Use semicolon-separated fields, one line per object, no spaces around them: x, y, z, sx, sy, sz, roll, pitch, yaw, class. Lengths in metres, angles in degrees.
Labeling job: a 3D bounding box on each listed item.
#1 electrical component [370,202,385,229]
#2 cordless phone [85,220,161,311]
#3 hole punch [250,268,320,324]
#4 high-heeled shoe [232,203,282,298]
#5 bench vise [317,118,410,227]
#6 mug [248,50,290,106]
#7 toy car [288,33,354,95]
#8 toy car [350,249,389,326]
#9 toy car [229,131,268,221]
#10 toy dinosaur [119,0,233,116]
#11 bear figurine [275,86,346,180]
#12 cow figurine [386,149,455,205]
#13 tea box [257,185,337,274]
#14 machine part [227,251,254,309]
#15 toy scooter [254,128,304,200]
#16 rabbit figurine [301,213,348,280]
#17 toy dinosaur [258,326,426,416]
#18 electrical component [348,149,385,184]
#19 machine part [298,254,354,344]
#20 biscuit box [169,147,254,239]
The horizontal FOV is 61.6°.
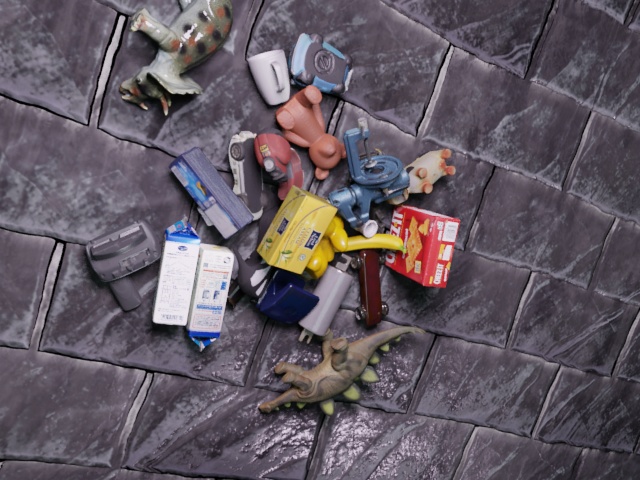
0.130;-0.072;1.339;0.021;0.094;0.063;-31;148;-16;electrical component
-0.407;0.062;1.169;0.147;0.089;0.184;-26;120;-15;cordless phone
-0.078;0.145;1.284;0.142;0.092;0.115;30;92;-43;hole punch
-0.103;0.018;1.252;0.249;0.086;0.145;-41;121;-25;high-heeled shoe
0.091;-0.155;1.212;0.224;0.129;0.240;-13;125;1;bench vise
-0.099;-0.351;1.175;0.081;0.110;0.107;-28;122;-20;mug
-0.009;-0.386;1.197;0.161;0.103;0.109;12;94;-36;toy car
0.127;0.119;1.385;0.089;0.053;0.202;-11;102;-30;toy car
-0.163;-0.143;1.211;0.073;0.056;0.201;-16;108;-46;toy car
-0.254;-0.435;1.094;0.405;0.131;0.192;-51;125;-9;toy dinosaur
-0.012;-0.235;1.218;0.120;0.132;0.195;-42;106;-7;bear figurine
0.230;-0.154;1.340;0.195;0.127;0.085;-37;113;-25;cow figurine
-0.050;-0.021;1.162;0.098;0.068;0.169;19;104;-39;tea box
-0.176;0.097;1.275;0.084;0.039;0.139;40;82;-32;machine part
-0.083;-0.151;1.178;0.075;0.135;0.183;-17;148;19;toy scooter
-0.003;-0.004;1.272;0.122;0.162;0.173;40;68;-11;rabbit figurine
0.055;0.323;1.380;0.471;0.105;0.198;-32;118;-2;toy dinosaur
0.116;-0.184;1.319;0.102;0.045;0.078;-12;105;-13;electrical component
0.016;0.148;1.337;0.079;0.079;0.243;27;90;-24;machine part
-0.234;-0.103;1.162;0.202;0.059;0.063;53;38;-8;biscuit box
